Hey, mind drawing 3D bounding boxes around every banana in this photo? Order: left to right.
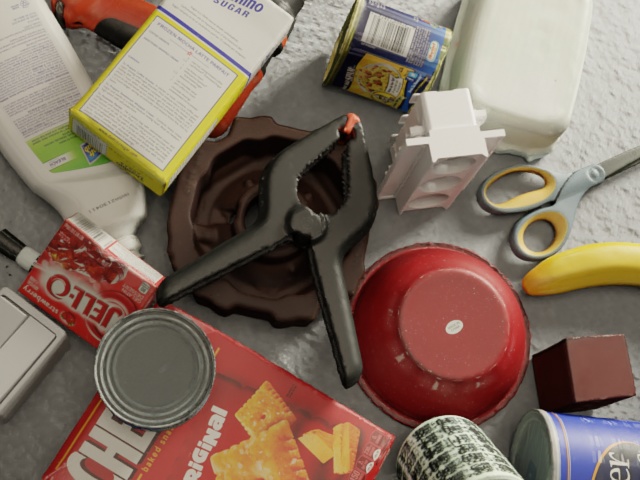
[{"bbox_3d":[0.272,0.036,0.913,0.197,0.037,0.069,15,71,-4],"label":"banana"}]

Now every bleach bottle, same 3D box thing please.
[{"bbox_3d":[-0.219,-0.085,0.861,0.102,0.068,0.251,-28,83,-12],"label":"bleach bottle"}]

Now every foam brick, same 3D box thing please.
[{"bbox_3d":[0.212,0.110,0.863,0.053,0.078,0.051,-4,74,-10],"label":"foam brick"}]

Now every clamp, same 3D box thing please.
[{"bbox_3d":[-0.005,0.001,0.823,0.164,0.036,0.210,31,71,-1],"label":"clamp"}]

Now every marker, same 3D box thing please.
[{"bbox_3d":[-0.212,0.029,0.852,0.121,0.020,0.020,34,73,1],"label":"marker"}]

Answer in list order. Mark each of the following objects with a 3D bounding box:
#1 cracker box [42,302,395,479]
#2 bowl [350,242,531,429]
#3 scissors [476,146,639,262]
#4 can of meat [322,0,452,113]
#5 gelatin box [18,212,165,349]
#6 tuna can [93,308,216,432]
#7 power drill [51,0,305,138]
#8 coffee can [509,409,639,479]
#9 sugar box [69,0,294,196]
[{"bbox_3d":[-0.074,0.168,0.808,0.213,0.072,0.164,31,72,1],"label":"cracker box"},{"bbox_3d":[0.102,0.073,0.869,0.162,0.055,0.162,2,75,-8],"label":"bowl"},{"bbox_3d":[0.237,-0.037,0.939,0.201,0.016,0.096,-8,78,-11],"label":"scissors"},{"bbox_3d":[0.055,-0.155,0.900,0.084,0.102,0.057,20,73,-5],"label":"can of meat"},{"bbox_3d":[-0.174,0.035,0.818,0.089,0.030,0.073,37,107,0],"label":"gelatin box"},{"bbox_3d":[-0.118,0.094,0.767,0.086,0.034,0.086,2,74,-7],"label":"tuna can"},{"bbox_3d":[-0.117,-0.202,0.909,0.187,0.057,0.184,30,73,0],"label":"power drill"},{"bbox_3d":[0.229,0.190,0.830,0.140,0.103,0.103,7,74,-7],"label":"coffee can"},{"bbox_3d":[-0.108,-0.132,0.842,0.093,0.048,0.176,37,70,-3],"label":"sugar box"}]
